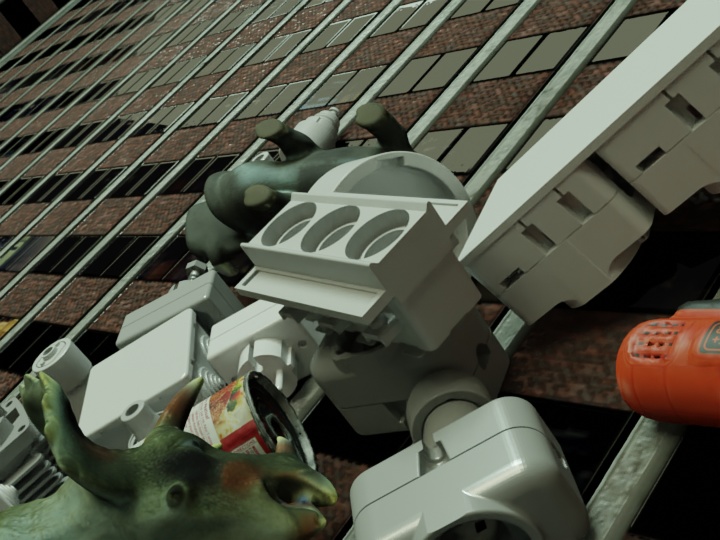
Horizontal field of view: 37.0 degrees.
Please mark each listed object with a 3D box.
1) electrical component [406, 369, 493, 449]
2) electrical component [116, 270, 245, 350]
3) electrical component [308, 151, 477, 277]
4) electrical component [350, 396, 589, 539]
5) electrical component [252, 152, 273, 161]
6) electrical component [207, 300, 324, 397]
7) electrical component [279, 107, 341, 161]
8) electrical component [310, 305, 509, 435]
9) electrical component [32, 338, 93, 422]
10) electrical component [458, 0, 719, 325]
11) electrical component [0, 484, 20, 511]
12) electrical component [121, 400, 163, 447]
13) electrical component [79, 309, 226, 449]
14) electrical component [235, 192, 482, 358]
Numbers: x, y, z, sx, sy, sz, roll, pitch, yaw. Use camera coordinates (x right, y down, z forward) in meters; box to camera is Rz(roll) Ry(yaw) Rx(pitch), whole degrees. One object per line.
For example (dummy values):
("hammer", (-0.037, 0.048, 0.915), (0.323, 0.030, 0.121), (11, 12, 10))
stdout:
("electrical component", (0.047, 0.080, 0.522), (0.045, 0.045, 0.055), (-32, 27, 9))
("electrical component", (-0.129, 0.033, 0.803), (0.083, 0.047, 0.075), (-27, 28, 18))
("electrical component", (0.011, -0.018, 0.661), (0.108, 0.108, 0.060), (-44, 21, -16))
("electrical component", (0.047, 0.107, 0.467), (0.095, 0.053, 0.059), (-31, 27, 10))
("electrical component", (-0.065, -0.067, 0.874), (0.048, 0.062, 0.048), (-28, 27, 16))
("electrical component", (-0.057, 0.058, 0.678), (0.066, 0.047, 0.076), (-29, 27, 14))
("electrical component", (-0.039, -0.116, 0.949), (0.040, 0.040, 0.078), (-9, 37, 42))
("electrical component", (0.024, 0.048, 0.585), (0.095, 0.059, 0.053), (-13, 34, 38))
("electrical component", (-0.211, 0.083, 0.798), (0.044, 0.065, 0.044), (-28, 27, 16))
("electrical component", (0.142, -0.061, 0.552), (0.186, 0.060, 0.105), (-44, 7, 36))
("electrical component", (-0.223, 0.178, 0.623), (0.099, 0.099, 0.048), (-48, 17, -23))
("electrical component", (-0.120, 0.106, 0.657), (0.048, 0.062, 0.048), (-28, 27, 16))
("electrical component", (-0.137, 0.085, 0.726), (0.100, 0.048, 0.099), (-31, 27, 10))
("electrical component", (0.000, 0.000, 0.550), (0.078, 0.063, 0.121), (-47, 28, -21))
